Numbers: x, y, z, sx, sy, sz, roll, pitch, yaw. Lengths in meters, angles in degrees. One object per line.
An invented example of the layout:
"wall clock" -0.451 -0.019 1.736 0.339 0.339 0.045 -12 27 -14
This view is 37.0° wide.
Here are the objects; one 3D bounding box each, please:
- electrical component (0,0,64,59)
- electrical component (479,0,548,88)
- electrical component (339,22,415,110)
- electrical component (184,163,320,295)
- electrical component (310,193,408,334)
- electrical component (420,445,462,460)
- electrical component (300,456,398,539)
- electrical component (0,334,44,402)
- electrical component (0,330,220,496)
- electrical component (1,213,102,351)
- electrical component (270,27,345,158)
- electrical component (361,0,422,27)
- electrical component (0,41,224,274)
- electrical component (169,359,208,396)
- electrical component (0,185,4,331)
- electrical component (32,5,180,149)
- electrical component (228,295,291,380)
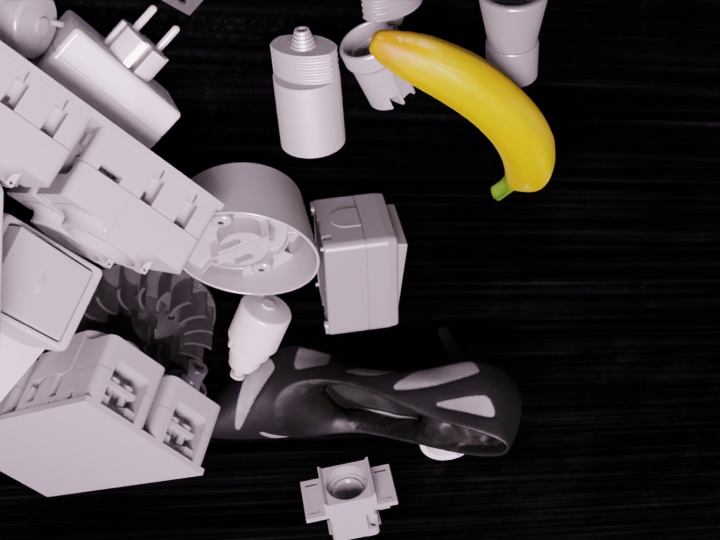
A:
"electrical component" -0.214 -0.150 0.625 0.078 0.040 0.040 18 128 15
"electrical component" 0.099 -0.151 0.697 0.044 0.044 0.065 -10 133 -4
"electrical component" 0.013 -0.132 0.695 0.040 0.040 0.046 -24 133 7
"electrical component" -0.080 -0.024 0.737 0.099 0.064 0.099 -6 141 -5
"electrical component" 0.000 0.000 0.779 0.061 0.061 0.096 -7 128 -6
"electrical component" 0.070 0.125 0.901 0.055 0.047 0.055 -6 128 -7
"electrical component" -0.009 0.205 0.950 0.081 0.042 0.063 -11 130 -3
"electrical component" -0.294 0.025 0.721 0.089 0.062 0.150 -53 127 -14
"electrical component" -0.203 0.106 0.778 0.186 0.060 0.105 -16 136 39
"electrical component" -0.215 0.011 0.698 0.061 0.061 0.096 4 155 45
"electrical component" -0.034 -0.118 0.692 0.043 0.043 0.081 -9 129 -5
"electrical component" 0.017 -0.186 0.650 0.043 0.043 0.081 -11 129 -3
"electrical component" -0.191 -0.066 0.651 0.186 0.105 0.060 37 73 -32
"electrical component" -0.140 0.098 0.838 0.048 0.048 0.062 22 114 -26
"electrical component" -0.260 -0.007 0.620 0.056 0.109 0.108 -11 112 -50
"electrical component" -0.144 -0.128 0.660 0.075 0.047 0.083 -46 123 7
"electrical component" -0.081 0.052 0.817 0.040 0.040 0.078 13 124 -21
